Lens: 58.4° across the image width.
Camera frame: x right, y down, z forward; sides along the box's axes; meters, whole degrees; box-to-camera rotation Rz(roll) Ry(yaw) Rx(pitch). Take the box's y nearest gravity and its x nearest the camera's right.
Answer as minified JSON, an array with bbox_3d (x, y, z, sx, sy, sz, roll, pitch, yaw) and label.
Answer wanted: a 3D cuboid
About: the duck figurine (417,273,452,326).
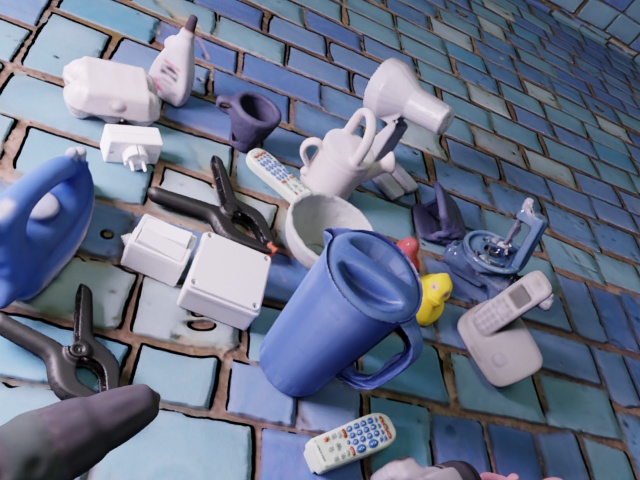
[{"bbox_3d":[0.197,0.090,0.998,0.077,0.086,0.105,34,42,-4],"label":"duck figurine"}]

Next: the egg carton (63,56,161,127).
[{"bbox_3d":[-0.340,-0.240,0.939,0.151,0.069,0.107,3,52,-32],"label":"egg carton"}]

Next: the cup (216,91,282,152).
[{"bbox_3d":[-0.139,-0.209,1.029,0.118,0.095,0.091,14,46,-23],"label":"cup"}]

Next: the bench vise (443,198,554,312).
[{"bbox_3d":[0.365,0.030,1.064,0.207,0.219,0.121,31,42,-6],"label":"bench vise"}]

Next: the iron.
[{"bbox_3d":[-0.346,-0.047,0.709,0.119,0.141,0.258,30,42,-8],"label":"iron"}]

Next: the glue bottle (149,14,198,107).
[{"bbox_3d":[-0.245,-0.318,0.996,0.078,0.173,0.037,32,42,-6],"label":"glue bottle"}]

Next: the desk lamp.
[{"bbox_3d":[0.163,-0.228,1.163,0.203,0.213,0.118,49,43,14],"label":"desk lamp"}]

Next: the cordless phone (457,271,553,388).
[{"bbox_3d":[0.332,0.149,0.962,0.094,0.185,0.147,-7,58,-38],"label":"cordless phone"}]

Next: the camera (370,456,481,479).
[{"bbox_3d":[0.158,0.343,0.734,0.137,0.100,0.143,-1,54,-35],"label":"camera"}]

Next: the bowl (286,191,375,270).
[{"bbox_3d":[0.009,0.003,0.955,0.168,0.074,0.167,19,45,-19],"label":"bowl"}]

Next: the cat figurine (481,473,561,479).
[{"bbox_3d":[0.304,0.362,0.803,0.128,0.117,0.067,30,42,-8],"label":"cat figurine"}]

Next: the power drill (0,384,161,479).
[{"bbox_3d":[-0.264,0.210,0.485,0.230,0.208,0.075,-16,63,-42],"label":"power drill"}]

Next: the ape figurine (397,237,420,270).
[{"bbox_3d":[0.145,0.030,1.012,0.078,0.092,0.076,37,42,1],"label":"ape figurine"}]

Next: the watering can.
[{"bbox_3d":[0.054,-0.154,1.037,0.173,0.194,0.100,-5,56,-37],"label":"watering can"}]

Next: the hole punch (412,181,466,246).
[{"bbox_3d":[0.252,-0.052,1.158,0.101,0.091,0.108,16,46,-22],"label":"hole punch"}]
